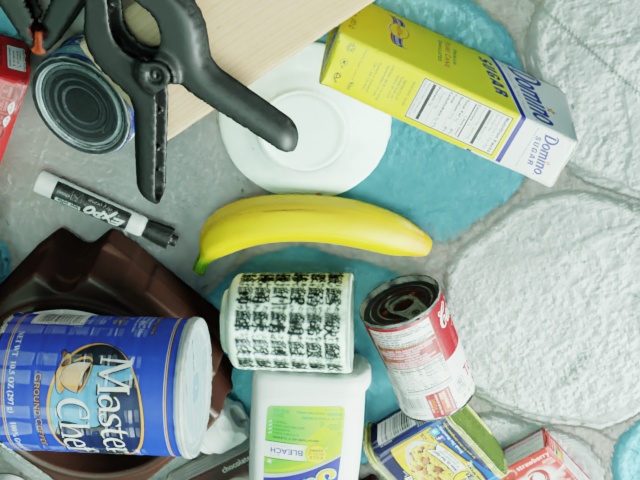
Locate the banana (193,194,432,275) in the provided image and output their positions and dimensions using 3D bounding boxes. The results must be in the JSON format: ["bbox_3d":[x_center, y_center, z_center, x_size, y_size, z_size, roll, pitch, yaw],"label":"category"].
[{"bbox_3d":[-0.013,-0.008,0.842,0.198,0.037,0.069,-3,147,12],"label":"banana"}]

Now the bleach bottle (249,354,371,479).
[{"bbox_3d":[-0.010,0.224,0.917,0.102,0.068,0.251,2,104,5],"label":"bleach bottle"}]

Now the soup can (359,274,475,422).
[{"bbox_3d":[0.080,0.088,0.866,0.068,0.068,0.102,-16,117,15],"label":"soup can"}]

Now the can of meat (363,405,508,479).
[{"bbox_3d":[0.101,0.183,0.925,0.084,0.057,0.102,-34,111,20],"label":"can of meat"}]

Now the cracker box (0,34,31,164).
[{"bbox_3d":[-0.336,-0.089,0.769,0.213,0.072,0.164,13,124,-28],"label":"cracker box"}]

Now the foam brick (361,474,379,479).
[{"bbox_3d":[0.030,0.262,0.980,0.078,0.053,0.051,-28,113,21],"label":"foam brick"}]

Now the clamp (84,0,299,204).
[{"bbox_3d":[-0.088,-0.109,0.682,0.120,0.039,0.171,-14,118,12],"label":"clamp"}]

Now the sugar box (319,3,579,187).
[{"bbox_3d":[0.088,-0.106,0.738,0.176,0.093,0.048,21,120,-6],"label":"sugar box"}]

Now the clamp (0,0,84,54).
[{"bbox_3d":[-0.203,-0.234,0.729,0.164,0.036,0.210,12,117,0],"label":"clamp"}]

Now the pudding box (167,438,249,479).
[{"bbox_3d":[-0.077,0.235,0.984,0.114,0.039,0.090,-31,111,21],"label":"pudding box"}]

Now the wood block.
[{"bbox_3d":[-0.048,-0.168,0.720,0.206,0.090,0.090,-31,112,21],"label":"wood block"}]

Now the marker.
[{"bbox_3d":[-0.171,-0.023,0.858,0.121,0.020,0.020,24,120,-8],"label":"marker"}]

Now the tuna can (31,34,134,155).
[{"bbox_3d":[-0.169,-0.106,0.787,0.086,0.033,0.086,14,131,17],"label":"tuna can"}]

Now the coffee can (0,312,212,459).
[{"bbox_3d":[-0.158,0.106,0.784,0.140,0.102,0.103,1,120,5],"label":"coffee can"}]

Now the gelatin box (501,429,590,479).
[{"bbox_3d":[0.185,0.218,0.950,0.089,0.030,0.073,-35,110,23],"label":"gelatin box"}]
